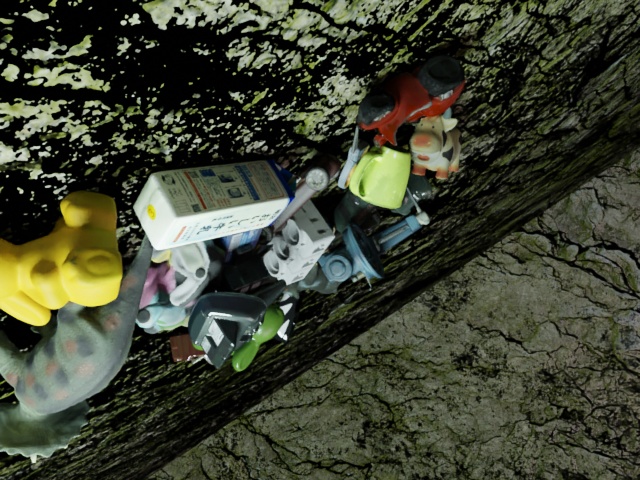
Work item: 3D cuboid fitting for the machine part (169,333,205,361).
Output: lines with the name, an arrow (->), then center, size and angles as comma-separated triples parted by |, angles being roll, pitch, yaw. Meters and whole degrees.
machine part -> -0.236, 0.223, 1.178 | 0.179, 0.056, 0.179 | -10, 172, -1

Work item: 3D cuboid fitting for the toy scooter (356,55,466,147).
toy scooter -> 0.134, -0.200, 0.822 | 0.184, 0.075, 0.135 | -27, 161, -12

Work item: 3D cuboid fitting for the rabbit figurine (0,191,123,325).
rabbit figurine -> -0.317, 0.025, 0.597 | 0.173, 0.122, 0.162 | -4, 157, -33

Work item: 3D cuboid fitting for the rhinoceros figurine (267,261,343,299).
rhinoceros figurine -> -0.037, 0.076, 1.183 | 0.190, 0.073, 0.112 | 10, 118, -34

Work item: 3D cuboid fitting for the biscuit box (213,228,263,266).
biscuit box -> -0.150, 0.010, 0.882 | 0.059, 0.063, 0.202 | -22, 158, -31

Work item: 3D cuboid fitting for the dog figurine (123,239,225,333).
dog figurine -> -0.225, 0.080, 0.872 | 0.191, 0.108, 0.219 | -35, 166, -5

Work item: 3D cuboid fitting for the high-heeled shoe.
high-heeled shoe -> -0.028, 0.125, 1.253 | 0.249, 0.145, 0.086 | -31, 163, -4

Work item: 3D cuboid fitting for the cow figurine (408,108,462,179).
cow figurine -> 0.210, -0.178, 0.970 | 0.195, 0.086, 0.127 | -27, 123, -61

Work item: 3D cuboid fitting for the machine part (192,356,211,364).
machine part -> -0.209, 0.225, 1.301 | 0.243, 0.079, 0.079 | -33, 162, -4

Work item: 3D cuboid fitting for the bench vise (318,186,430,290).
bench vise -> 0.103, 0.012, 1.033 | 0.241, 0.129, 0.223 | -31, 168, 16

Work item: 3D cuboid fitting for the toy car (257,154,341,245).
toy car -> -0.044, -0.066, 0.879 | 0.202, 0.053, 0.089 | -41, -173, 25

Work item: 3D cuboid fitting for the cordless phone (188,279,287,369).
cordless phone -> -0.108, 0.102, 0.840 | 0.184, 0.089, 0.146 | -33, 167, -36

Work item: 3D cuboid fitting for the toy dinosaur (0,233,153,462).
toy dinosaur -> -0.330, 0.153, 0.728 | 0.405, 0.192, 0.131 | -40, 163, 20

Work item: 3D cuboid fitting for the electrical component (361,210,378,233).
electrical component -> 0.094, -0.043, 1.169 | 0.094, 0.063, 0.021 | -24, 159, -31

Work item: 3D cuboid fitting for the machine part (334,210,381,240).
machine part -> 0.076, -0.030, 1.215 | 0.139, 0.039, 0.084 | -26, 156, -18

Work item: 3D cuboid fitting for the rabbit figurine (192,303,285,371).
rabbit figurine -> -0.143, 0.164, 1.012 | 0.170, 0.121, 0.159 | 11, 102, -38

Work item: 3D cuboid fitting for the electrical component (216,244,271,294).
electrical component -> -0.122, 0.057, 0.870 | 0.075, 0.048, 0.119 | -20, 160, -34

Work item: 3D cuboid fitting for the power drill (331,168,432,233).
power drill -> 0.139, -0.099, 1.082 | 0.207, 0.086, 0.232 | -18, 158, -50

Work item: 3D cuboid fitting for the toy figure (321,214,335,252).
toy figure -> -0.004, -0.005, 1.112 | 0.154, 0.064, 0.058 | 86, 24, -67
